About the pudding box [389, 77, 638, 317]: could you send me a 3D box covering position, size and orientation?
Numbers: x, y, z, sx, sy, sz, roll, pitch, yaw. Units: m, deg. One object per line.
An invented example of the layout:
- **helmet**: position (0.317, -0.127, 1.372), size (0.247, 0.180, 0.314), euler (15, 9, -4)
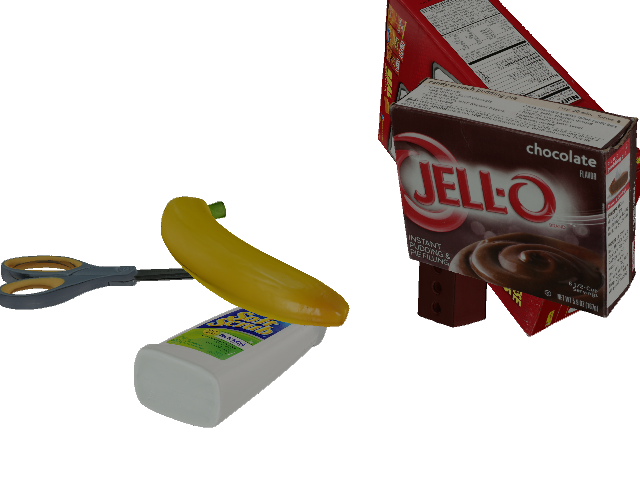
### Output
- **pudding box**: position (0.091, -0.023, 0.503), size (0.114, 0.090, 0.039), euler (16, 43, 34)

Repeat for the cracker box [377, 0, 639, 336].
- **cracker box**: position (0.125, -0.065, 0.753), size (0.072, 0.214, 0.164), euler (-25, -31, -17)

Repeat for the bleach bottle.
- **bleach bottle**: position (-0.071, 0.101, 1.074), size (0.103, 0.068, 0.250), euler (15, 24, 25)

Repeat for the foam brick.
- **foam brick**: position (0.135, 0.043, 1.091), size (0.051, 0.078, 0.053), euler (-14, 20, -39)

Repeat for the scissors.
- **scissors**: position (-0.174, 0.036, 0.870), size (0.202, 0.016, 0.096), euler (4, 22, 12)

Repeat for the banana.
- **banana**: position (-0.056, 0.007, 0.678), size (0.069, 0.037, 0.198), euler (-11, 27, -25)
